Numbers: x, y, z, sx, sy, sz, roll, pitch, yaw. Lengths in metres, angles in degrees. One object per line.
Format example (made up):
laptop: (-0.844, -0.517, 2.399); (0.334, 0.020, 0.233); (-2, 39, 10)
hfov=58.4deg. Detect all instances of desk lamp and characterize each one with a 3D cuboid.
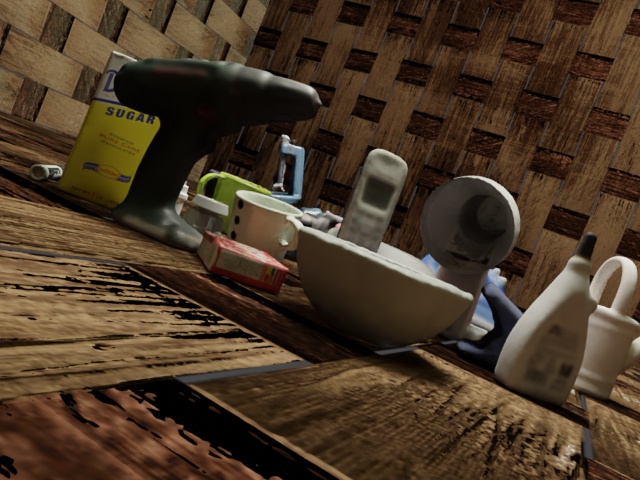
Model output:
desk lamp: (0.198, 0.027, 0.776); (0.117, 0.213, 0.204); (23, 2, 25)

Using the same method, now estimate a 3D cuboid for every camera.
camera: (0.009, 0.004, 0.988); (0.143, 0.101, 0.136); (21, 2, -23)

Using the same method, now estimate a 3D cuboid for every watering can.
watering can: (0.398, 0.118, 0.809); (0.173, 0.194, 0.100); (21, 2, -20)

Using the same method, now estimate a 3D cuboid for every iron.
iron: (0.307, 0.094, 1.209); (0.257, 0.141, 0.119); (24, 3, 41)

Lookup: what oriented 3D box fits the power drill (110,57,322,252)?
power drill: (-0.134, -0.099, 0.624); (0.229, 0.208, 0.076); (23, 2, 13)

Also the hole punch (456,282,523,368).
hole punch: (0.221, 0.107, 0.667); (0.101, 0.091, 0.109); (23, 2, 12)

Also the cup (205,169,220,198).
cup: (-0.170, -0.070, 1.082); (0.118, 0.095, 0.091); (21, 2, -31)

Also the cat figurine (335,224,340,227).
cat figurine: (0.063, 0.024, 0.783); (0.067, 0.118, 0.127); (21, 2, -34)

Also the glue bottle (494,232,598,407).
glue bottle: (0.239, 0.074, 0.569); (0.078, 0.173, 0.037); (21, 2, -16)

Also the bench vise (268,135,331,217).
bench vise: (-0.065, -0.100, 1.233); (0.208, 0.220, 0.121); (21, 2, -36)

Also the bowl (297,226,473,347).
bowl: (0.046, 0.050, 0.517); (0.167, 0.075, 0.167); (22, 2, -1)

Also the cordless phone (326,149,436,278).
cordless phone: (0.082, 0.000, 0.657); (0.148, 0.185, 0.094); (22, 2, -14)
